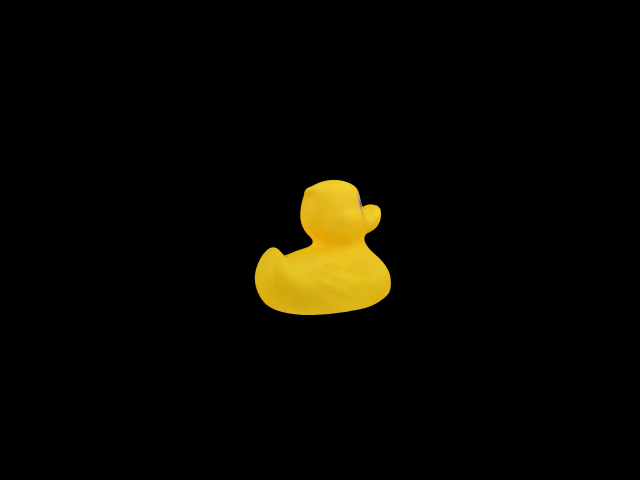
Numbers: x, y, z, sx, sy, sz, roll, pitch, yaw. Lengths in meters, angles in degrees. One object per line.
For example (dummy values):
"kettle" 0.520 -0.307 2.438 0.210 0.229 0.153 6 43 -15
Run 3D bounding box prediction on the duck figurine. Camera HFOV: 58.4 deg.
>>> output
"duck figurine" 0.004 0.001 0.400 0.105 0.086 0.077 -8 14 -34
